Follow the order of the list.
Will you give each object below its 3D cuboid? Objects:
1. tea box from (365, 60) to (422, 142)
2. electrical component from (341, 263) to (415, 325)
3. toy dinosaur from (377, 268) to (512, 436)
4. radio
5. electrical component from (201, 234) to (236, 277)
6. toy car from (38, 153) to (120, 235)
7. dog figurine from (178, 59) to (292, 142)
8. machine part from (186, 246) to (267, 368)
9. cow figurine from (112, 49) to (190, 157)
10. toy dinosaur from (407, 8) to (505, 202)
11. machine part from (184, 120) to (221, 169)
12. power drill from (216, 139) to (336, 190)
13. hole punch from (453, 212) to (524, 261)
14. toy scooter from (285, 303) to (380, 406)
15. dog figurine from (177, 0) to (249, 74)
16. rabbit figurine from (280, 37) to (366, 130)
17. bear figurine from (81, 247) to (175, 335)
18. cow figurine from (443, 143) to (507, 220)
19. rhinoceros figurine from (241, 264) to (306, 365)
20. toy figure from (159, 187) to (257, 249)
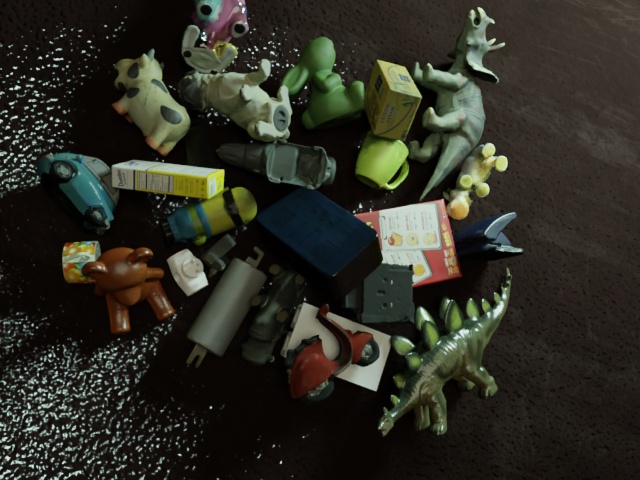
[{"bbox_3d":[0.139,-0.279,1.068,0.068,0.170,0.098,11,123,-11],"label":"tea box"},{"bbox_3d":[0.106,0.099,0.993,0.134,0.058,0.115,1,82,-12],"label":"electrical component"},{"bbox_3d":[0.258,0.213,1.035,0.471,0.105,0.198,-29,97,-35],"label":"toy dinosaur"},{"bbox_3d":[-0.002,-0.003,0.982,0.131,0.073,0.230,-37,50,-19],"label":"radio"},{"bbox_3d":[-0.185,0.030,0.989,0.078,0.102,0.045,-40,95,-6],"label":"electrical component"},{"bbox_3d":[-0.413,-0.094,0.953,0.161,0.109,0.103,50,56,-10],"label":"toy car"},{"bbox_3d":[-0.165,-0.255,1.039,0.121,0.191,0.172,-54,134,-37],"label":"dog figurine"},{"bbox_3d":[-0.169,0.122,0.986,0.079,0.079,0.243,31,74,-7],"label":"machine part"},{"bbox_3d":[-0.316,-0.266,1.004,0.127,0.085,0.195,-42,78,-4],"label":"cow figurine"},{"bbox_3d":[0.291,-0.269,1.142,0.192,0.131,0.404,5,86,-12],"label":"toy dinosaur"},{"bbox_3d":[-0.235,-0.163,1.036,0.084,0.039,0.138,-7,84,-5],"label":"machine part"},{"bbox_3d":[-0.074,-0.140,0.986,0.232,0.207,0.086,9,91,-13],"label":"power drill"},{"bbox_3d":[0.337,-0.006,1.100,0.116,0.142,0.092,0,83,-27],"label":"hole punch"},{"bbox_3d":[0.006,0.194,0.952,0.184,0.075,0.135,-32,89,-19],"label":"toy scooter"},{"bbox_3d":[-0.205,-0.457,1.061,0.108,0.191,0.219,18,47,-28],"label":"dog figurine"},{"bbox_3d":[-0.001,-0.313,1.081,0.159,0.121,0.170,-16,91,3],"label":"rabbit figurine"},{"bbox_3d":[-0.315,0.083,0.896,0.120,0.196,0.132,-18,87,-18],"label":"bear figurine"},{"bbox_3d":[0.314,-0.122,1.139,0.068,0.098,0.167,34,94,-12],"label":"cow figurine"},{"bbox_3d":[-0.088,0.136,0.990,0.073,0.112,0.190,22,65,7],"label":"rhinoceros figurine"},{"bbox_3d":[-0.204,-0.040,0.996,0.180,0.089,0.082,-20,109,-19],"label":"toy figure"}]
